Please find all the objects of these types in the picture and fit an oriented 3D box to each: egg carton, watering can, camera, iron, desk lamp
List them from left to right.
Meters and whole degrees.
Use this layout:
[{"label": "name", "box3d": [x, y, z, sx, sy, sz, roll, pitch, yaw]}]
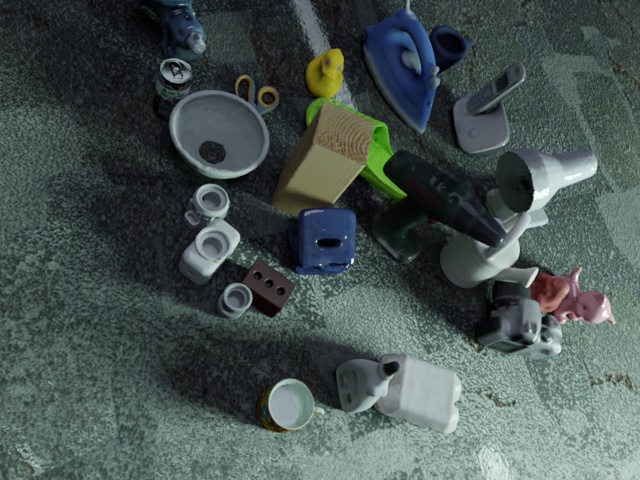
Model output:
[{"label": "iron", "box3d": [0.192, -0.366, 1.188, 0.119, 0.141, 0.258, -14, 73, -28]}, {"label": "egg carton", "box3d": [0.159, 0.248, 0.929, 0.150, 0.069, 0.107, 20, 60, -14]}, {"label": "watering can", "box3d": [0.315, 0.013, 1.033, 0.173, 0.193, 0.101, 28, 59, -9]}, {"label": "camera", "box3d": [0.373, 0.136, 1.056, 0.143, 0.100, 0.137, 18, 61, -15]}, {"label": "desk lamp", "box3d": [0.417, -0.105, 1.121, 0.204, 0.213, 0.118, -11, 71, -27]}]

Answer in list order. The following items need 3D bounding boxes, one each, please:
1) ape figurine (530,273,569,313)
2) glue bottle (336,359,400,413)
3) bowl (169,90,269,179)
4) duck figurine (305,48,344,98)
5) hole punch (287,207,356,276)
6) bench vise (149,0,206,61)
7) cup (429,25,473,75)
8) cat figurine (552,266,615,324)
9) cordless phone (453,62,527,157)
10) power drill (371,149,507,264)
[{"label": "ape figurine", "box3d": [0.443, 0.100, 1.109, 0.078, 0.092, 0.076, -38, 85, -32]}, {"label": "glue bottle", "box3d": [0.075, 0.207, 0.850, 0.037, 0.173, 0.078, 1, 66, -23]}, {"label": "bowl", "box3d": [-0.175, -0.167, 0.974, 0.168, 0.074, 0.167, 10, 63, -19]}, {"label": "duck figurine", "box3d": [0.019, -0.344, 1.135, 0.078, 0.086, 0.104, 20, 60, -14]}, {"label": "hole punch", "box3d": [0.009, 0.003, 0.965, 0.109, 0.091, 0.101, -1, 67, -24]}, {"label": "bench vise", "box3d": [-0.233, -0.433, 0.988, 0.122, 0.219, 0.207, -38, 85, -32]}, {"label": "cup", "box3d": [0.275, -0.413, 1.274, 0.118, 0.094, 0.091, -15, 73, -28]}, {"label": "cat figurine", "box3d": [0.513, 0.114, 1.117, 0.067, 0.117, 0.128, -7, 69, -26]}, {"label": "cordless phone", "box3d": [0.364, -0.270, 1.192, 0.094, 0.184, 0.147, 3, 65, -22]}, {"label": "power drill", "box3d": [0.184, -0.041, 0.993, 0.229, 0.208, 0.076, 45, 57, 2]}]
